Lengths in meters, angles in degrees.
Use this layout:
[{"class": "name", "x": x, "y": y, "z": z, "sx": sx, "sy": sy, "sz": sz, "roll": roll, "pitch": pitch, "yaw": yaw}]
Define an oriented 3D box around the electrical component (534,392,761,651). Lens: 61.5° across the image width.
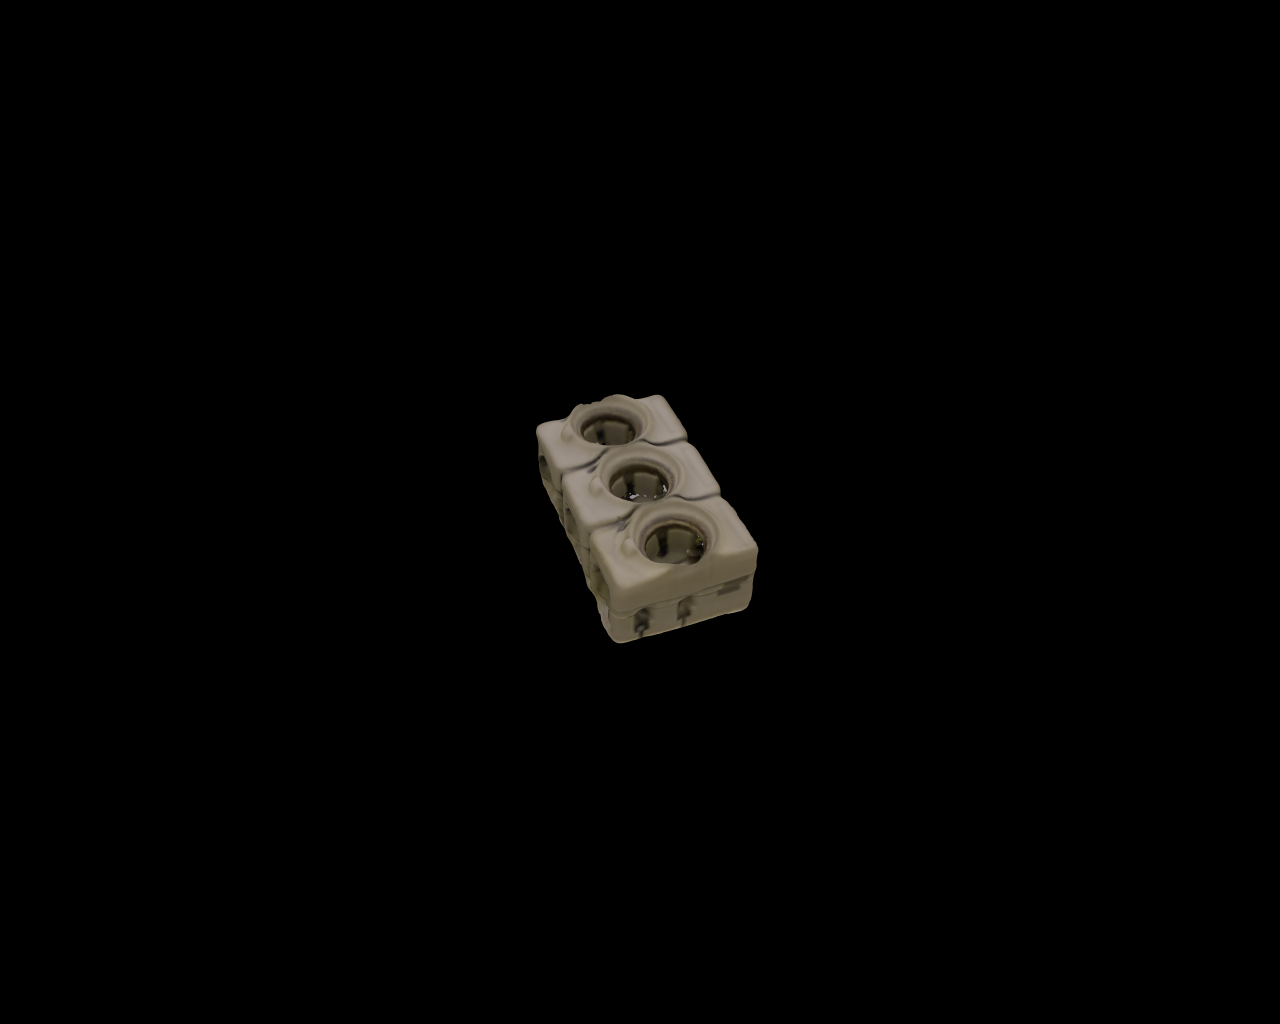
[{"class": "electrical component", "x": 0.001, "y": -0.003, "z": 0.650, "sx": 0.090, "sy": 0.061, "sz": 0.150, "roll": -15, "pitch": 47, "yaw": -15}]
